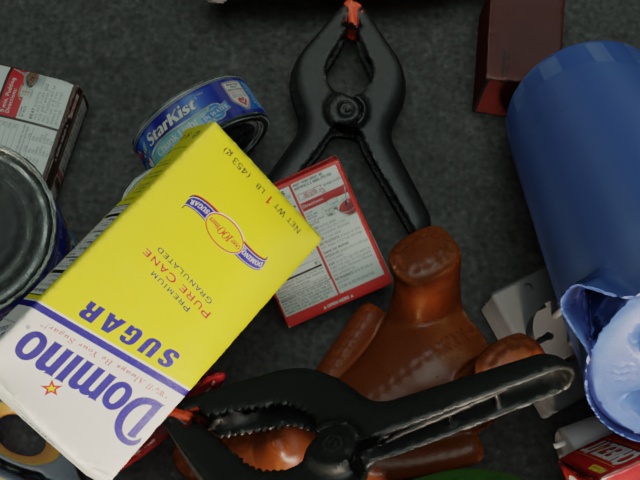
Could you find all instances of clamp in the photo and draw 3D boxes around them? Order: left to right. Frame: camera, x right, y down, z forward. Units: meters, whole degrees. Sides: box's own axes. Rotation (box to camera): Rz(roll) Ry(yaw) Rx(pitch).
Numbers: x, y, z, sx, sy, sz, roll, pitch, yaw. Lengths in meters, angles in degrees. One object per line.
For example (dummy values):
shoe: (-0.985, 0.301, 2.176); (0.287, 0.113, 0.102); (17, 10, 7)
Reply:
clamp: (0.019, 0.105, 0.540); (0.210, 0.036, 0.164); (14, 53, 29)
clamp: (0.027, -0.076, 0.722); (0.120, 0.039, 0.171); (14, 79, -5)

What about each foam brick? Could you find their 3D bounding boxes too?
foam brick: (0.137, -0.131, 0.736); (0.053, 0.051, 0.078); (8, 72, 1)

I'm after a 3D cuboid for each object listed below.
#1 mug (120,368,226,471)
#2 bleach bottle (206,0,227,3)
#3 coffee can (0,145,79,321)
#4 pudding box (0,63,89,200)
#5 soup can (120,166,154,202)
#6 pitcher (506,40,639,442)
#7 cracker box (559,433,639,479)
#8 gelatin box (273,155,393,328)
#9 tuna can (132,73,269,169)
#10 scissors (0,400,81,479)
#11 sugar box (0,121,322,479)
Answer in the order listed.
mug: (-0.110, 0.072, 0.629); (0.081, 0.093, 0.117); (48, 120, 11)
bleach bottle: (0.047, -0.206, 0.742); (0.250, 0.068, 0.102); (3, 46, -3)
coffee can: (-0.193, 0.014, 0.628); (0.103, 0.140, 0.103); (1, 72, -2)
pudding box: (-0.222, -0.072, 0.709); (0.113, 0.039, 0.090); (13, 73, 4)
soup can: (-0.086, 0.000, 0.658); (0.068, 0.102, 0.068); (1, 72, -3)
pitcher: (0.195, -0.010, 0.620); (0.145, 0.149, 0.243); (-21, 39, 11)
cracker box: (0.269, 0.164, 0.621); (0.213, 0.072, 0.164); (-22, 92, -9)
gelatin box: (-0.004, 0.001, 0.678); (0.073, 0.030, 0.089); (-24, 96, 3)
tuna can: (-0.076, -0.068, 0.689); (0.086, 0.086, 0.034); (-31, 78, -12)
scissors: (-0.134, 0.153, 0.648); (0.201, 0.016, 0.096); (16, 46, -15)
sugar box: (-0.089, 0.031, 0.561); (0.093, 0.048, 0.176); (46, 68, -17)
